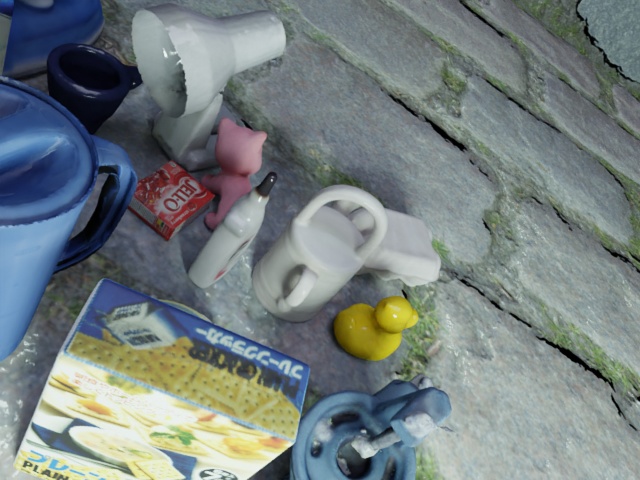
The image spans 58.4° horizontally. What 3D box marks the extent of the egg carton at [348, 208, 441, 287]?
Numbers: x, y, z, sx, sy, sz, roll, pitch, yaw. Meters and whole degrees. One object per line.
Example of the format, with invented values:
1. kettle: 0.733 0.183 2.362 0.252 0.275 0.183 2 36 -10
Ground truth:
1. egg carton: 0.104 0.010 0.834 0.151 0.069 0.107 12 48 -29

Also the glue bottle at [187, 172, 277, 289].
1. glue bottle: -0.089 -0.016 0.633 0.037 0.173 0.078 40 41 0

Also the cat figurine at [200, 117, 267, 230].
1. cat figurine: -0.102 -0.088 0.729 0.067 0.117 0.127 5 52 -33

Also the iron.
1. iron: -0.353 -0.303 0.711 0.118 0.141 0.259 42 41 2

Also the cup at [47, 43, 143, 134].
1. cup: -0.274 -0.173 0.692 0.118 0.094 0.091 -21 69 -45

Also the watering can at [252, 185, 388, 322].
1. watering can: 0.004 0.001 0.672 0.101 0.193 0.172 18 46 -23

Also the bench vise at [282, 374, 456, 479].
1. bench vise: 0.055 0.170 0.544 0.121 0.219 0.208 39 41 -2

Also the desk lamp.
1. desk lamp: -0.142 -0.195 0.719 0.204 0.213 0.118 -23 70 -46

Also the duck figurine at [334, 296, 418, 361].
1. duck figurine: 0.076 0.102 0.720 0.105 0.086 0.077 8 50 -32
